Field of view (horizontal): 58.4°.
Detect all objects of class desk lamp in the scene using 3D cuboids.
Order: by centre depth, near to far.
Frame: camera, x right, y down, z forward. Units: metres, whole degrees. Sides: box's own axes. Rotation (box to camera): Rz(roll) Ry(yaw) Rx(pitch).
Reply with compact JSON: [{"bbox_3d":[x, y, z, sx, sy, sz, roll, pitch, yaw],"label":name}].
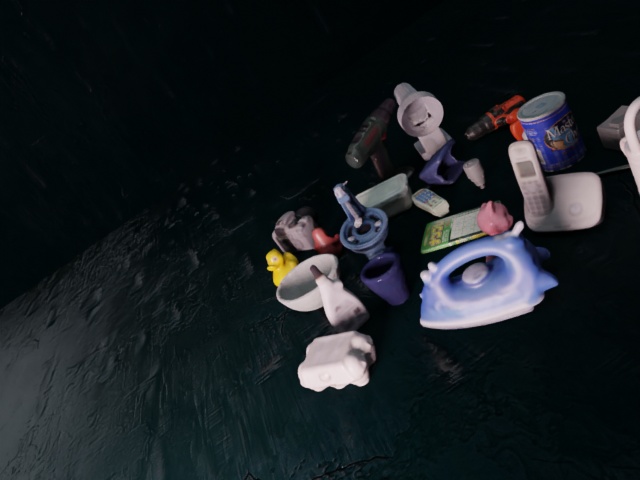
[{"bbox_3d":[0.284,-0.336,1.614,0.118,0.214,0.203,-30,25,9],"label":"desk lamp"}]

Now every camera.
[{"bbox_3d":[-0.055,-0.044,1.642,0.142,0.101,0.137,-9,35,44],"label":"camera"}]

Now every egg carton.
[{"bbox_3d":[0.031,0.230,1.073,0.150,0.069,0.107,-18,29,33],"label":"egg carton"}]

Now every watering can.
[{"bbox_3d":[0.569,-0.155,0.949,0.101,0.194,0.172,-46,27,-23],"label":"watering can"}]

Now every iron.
[{"bbox_3d":[0.265,0.063,0.996,0.257,0.142,0.118,-24,27,23],"label":"iron"}]

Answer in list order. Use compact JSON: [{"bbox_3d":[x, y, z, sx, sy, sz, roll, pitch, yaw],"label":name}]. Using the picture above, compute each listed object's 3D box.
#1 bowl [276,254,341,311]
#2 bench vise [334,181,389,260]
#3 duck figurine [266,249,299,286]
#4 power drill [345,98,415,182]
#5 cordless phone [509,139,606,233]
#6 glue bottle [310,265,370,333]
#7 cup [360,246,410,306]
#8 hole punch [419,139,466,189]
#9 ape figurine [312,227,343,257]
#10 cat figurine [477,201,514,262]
[{"bbox_3d":[-0.014,0.112,1.338,0.167,0.075,0.167,-28,25,15],"label":"bowl"},{"bbox_3d":[0.079,-0.050,1.340,0.121,0.220,0.207,-38,25,-7],"label":"bench vise"},{"bbox_3d":[-0.108,0.061,1.534,0.077,0.086,0.105,-18,29,32],"label":"duck figurine"},{"bbox_3d":[0.177,-0.252,1.601,0.230,0.209,0.075,-47,27,-25],"label":"power drill"},{"bbox_3d":[0.429,-0.106,1.046,0.147,0.185,0.094,-8,36,45],"label":"cordless phone"},{"bbox_3d":[0.030,0.115,1.157,0.078,0.173,0.037,-38,25,-9],"label":"glue bottle"},{"bbox_3d":[0.146,0.078,1.175,0.091,0.095,0.118,-16,30,35],"label":"cup"},{"bbox_3d":[0.307,-0.196,1.478,0.100,0.091,0.109,-6,37,46],"label":"hole punch"},{"bbox_3d":[0.014,0.005,1.477,0.077,0.092,0.076,-20,28,29],"label":"ape figurine"},{"bbox_3d":[0.332,-0.017,1.087,0.067,0.118,0.128,-16,30,35],"label":"cat figurine"}]
